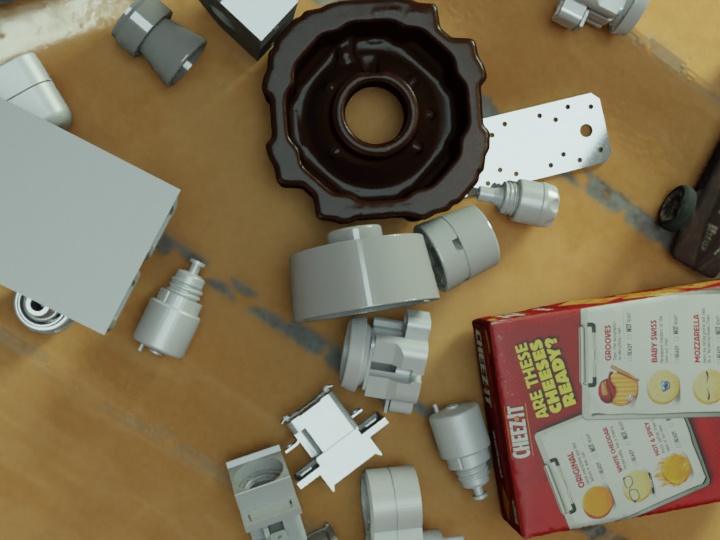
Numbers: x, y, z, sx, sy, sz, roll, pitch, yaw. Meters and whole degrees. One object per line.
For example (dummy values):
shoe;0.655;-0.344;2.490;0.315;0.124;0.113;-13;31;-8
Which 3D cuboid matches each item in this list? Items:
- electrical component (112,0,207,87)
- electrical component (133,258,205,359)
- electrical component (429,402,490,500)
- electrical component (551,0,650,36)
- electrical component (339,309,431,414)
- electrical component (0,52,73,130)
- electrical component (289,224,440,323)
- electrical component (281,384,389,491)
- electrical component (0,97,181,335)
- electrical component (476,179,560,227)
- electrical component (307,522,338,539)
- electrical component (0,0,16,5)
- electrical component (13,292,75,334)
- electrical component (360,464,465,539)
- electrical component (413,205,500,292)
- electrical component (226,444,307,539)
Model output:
electrical component;-0.147;-0.168;0.787;0.055;0.045;0.045;40;85;-6
electrical component;-0.136;0.029;0.791;0.040;0.040;0.078;25;87;-8
electrical component;0.081;0.137;0.823;0.040;0.040;0.078;-18;93;-8
electrical component;0.191;-0.216;0.830;0.057;0.058;0.078;25;87;-5
electrical component;0.017;0.066;0.804;0.057;0.058;0.078;9;110;-5
electrical component;-0.257;-0.104;0.766;0.095;0.054;0.059;-31;94;-7
electrical component;0.000;0.000;0.780;0.108;0.108;0.060;-9;86;-8
electrical component;-0.022;0.124;0.808;0.081;0.042;0.063;-36;94;-7
electrical component;-0.226;-0.045;0.707;0.186;0.060;0.105;27;82;-7
electrical component;0.121;-0.054;0.832;0.061;0.035;0.035;10;89;-6
electrical component;-0.032;0.234;0.779;0.062;0.096;0.061;-25;95;-7
electrical component;-0.259;-0.216;0.742;0.108;0.108;0.060;0;96;-8
electrical component;-0.226;0.023;0.767;0.048;0.062;0.048;0;90;-9
electrical component;0.044;0.216;0.812;0.074;0.052;0.138;-5;91;-8
electrical component;0.074;-0.018;0.815;0.047;0.055;0.055;-24;94;-11
electrical component;-0.067;0.171;0.788;0.042;0.081;0.063;-17;115;-8
